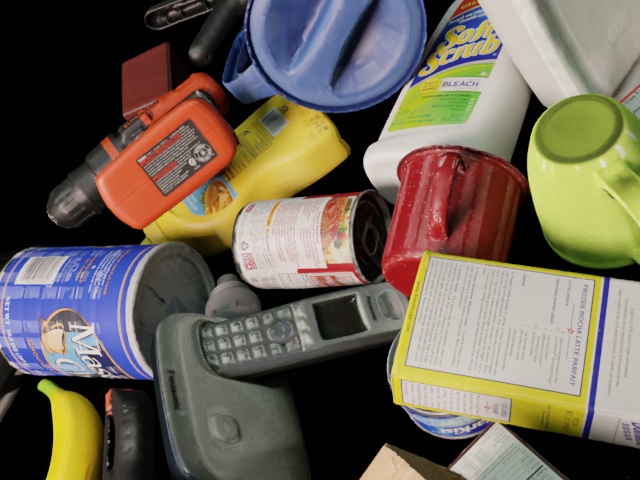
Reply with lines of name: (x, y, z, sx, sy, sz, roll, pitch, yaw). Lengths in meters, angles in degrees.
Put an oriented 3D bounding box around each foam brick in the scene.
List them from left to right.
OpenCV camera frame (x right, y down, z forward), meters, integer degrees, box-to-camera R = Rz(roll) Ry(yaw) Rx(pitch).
foam brick: (-0.147, -0.132, 0.983, 0.051, 0.053, 0.078, -23, 46, 14)

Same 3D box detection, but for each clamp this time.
clamp: (-0.123, 0.164, 0.700, 0.036, 0.165, 0.210, 7, 38, -16)
clamp: (-0.093, -0.244, 1.047, 0.171, 0.039, 0.120, -45, 52, -14)

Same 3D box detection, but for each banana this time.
banana: (-0.195, 0.190, 0.774, 0.070, 0.037, 0.197, -14, 50, 31)

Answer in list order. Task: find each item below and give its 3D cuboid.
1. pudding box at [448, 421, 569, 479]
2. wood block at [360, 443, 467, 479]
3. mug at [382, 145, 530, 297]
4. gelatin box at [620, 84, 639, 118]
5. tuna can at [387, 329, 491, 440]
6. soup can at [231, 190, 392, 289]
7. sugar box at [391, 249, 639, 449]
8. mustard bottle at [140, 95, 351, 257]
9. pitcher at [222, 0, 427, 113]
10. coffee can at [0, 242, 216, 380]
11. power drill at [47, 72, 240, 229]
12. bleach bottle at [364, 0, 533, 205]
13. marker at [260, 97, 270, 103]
pudding box: (0.111, 0.169, 0.604, 0.090, 0.039, 0.114, -43, 48, -5)
wood block: (0.024, 0.220, 0.547, 0.091, 0.090, 0.206, 37, 94, 42)
mug: (0.087, -0.011, 0.708, 0.093, 0.117, 0.081, 10, 65, 13)
gelatin box: (0.253, -0.083, 0.720, 0.073, 0.030, 0.089, -42, 45, -2)
tuna can: (0.087, 0.082, 0.688, 0.086, 0.033, 0.086, -16, 49, 20)
soup can: (-0.005, 0.001, 0.784, 0.102, 0.068, 0.068, -4, 54, 30)
sugar box: (0.137, 0.065, 0.629, 0.176, 0.048, 0.093, 10, 58, 12)
mustard bottle: (-0.072, -0.041, 0.862, 0.191, 0.058, 0.096, -38, 41, -1)
pitcher: (0.003, -0.209, 0.872, 0.149, 0.145, 0.243, 5, 33, -3)
coffee can: (-0.163, 0.054, 0.813, 0.141, 0.102, 0.102, -2, 55, 30)
power drill: (-0.143, -0.063, 0.852, 0.184, 0.057, 0.188, -41, 19, -3)
bleach bottle: (0.120, -0.141, 0.824, 0.103, 0.068, 0.250, -1, 53, 34)
marker: (-0.046, -0.170, 0.974, 0.020, 0.020, 0.121, -17, 49, 19)
